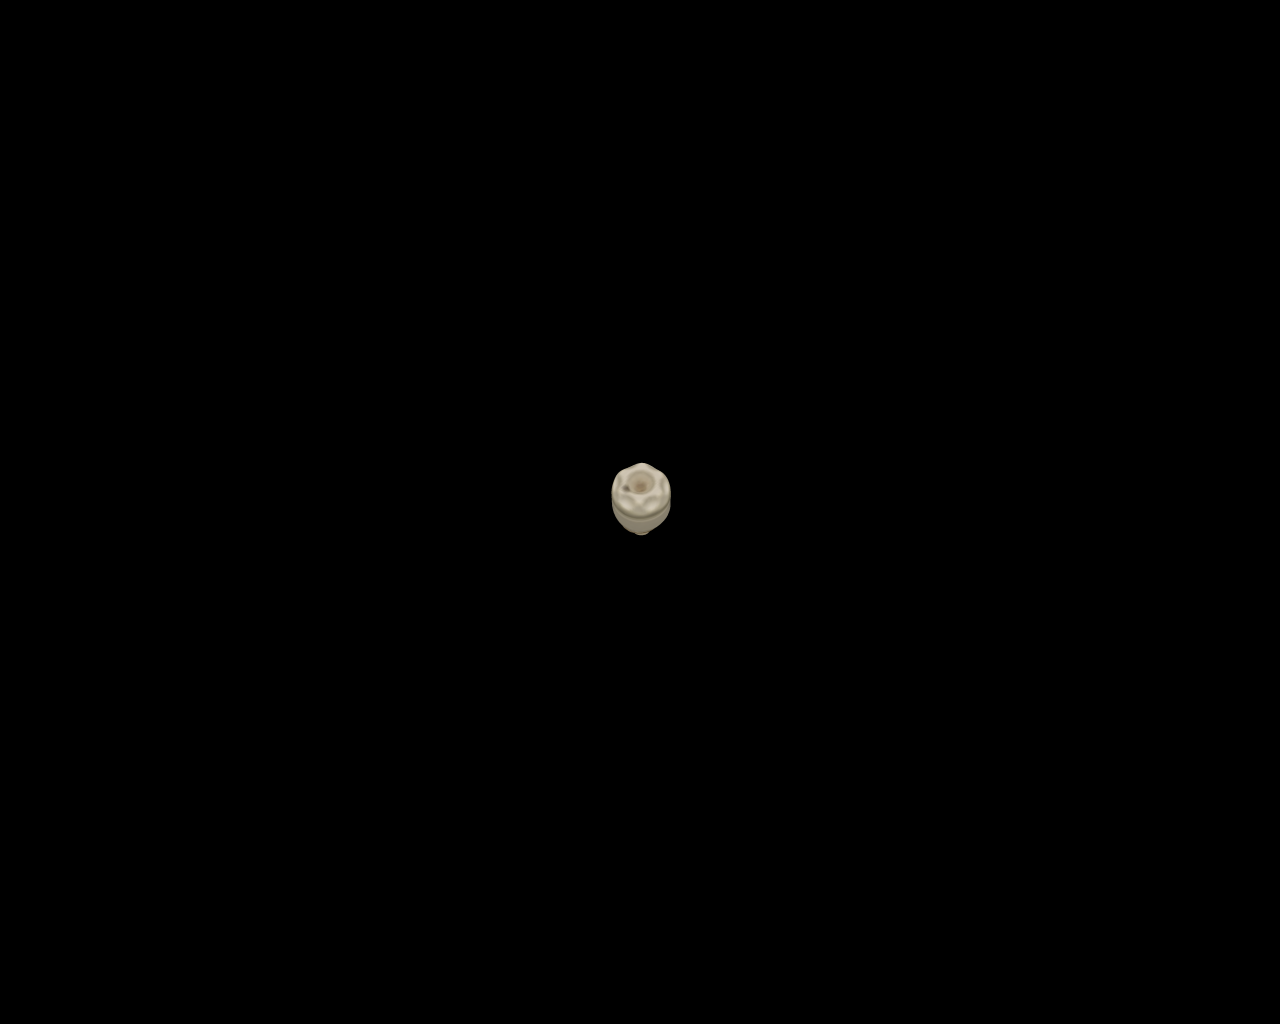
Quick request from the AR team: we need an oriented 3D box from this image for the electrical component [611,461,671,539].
[{"bbox_3d":[0.001,-0.003,0.650,0.035,0.035,0.061,0,-29,0],"label":"electrical component"}]
